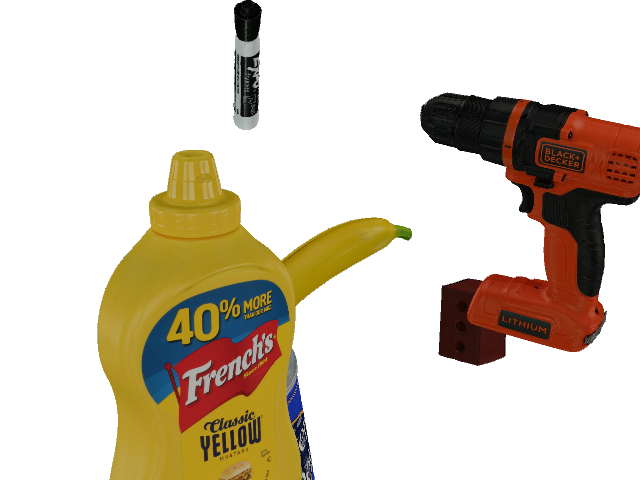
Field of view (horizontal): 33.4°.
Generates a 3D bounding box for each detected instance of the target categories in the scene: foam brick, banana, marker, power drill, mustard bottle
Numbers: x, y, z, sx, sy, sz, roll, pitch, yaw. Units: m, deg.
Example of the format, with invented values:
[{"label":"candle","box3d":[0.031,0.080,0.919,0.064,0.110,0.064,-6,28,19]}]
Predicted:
[{"label":"foam brick","box3d":[0.159,0.084,1.108,0.053,0.078,0.051,12,17,41]},{"label":"banana","box3d":[-0.011,0.035,0.898,0.198,0.069,0.037,-33,44,0]},{"label":"marker","box3d":[-0.053,-0.125,0.766,0.020,0.020,0.121,0,-34,-4]},{"label":"power drill","box3d":[0.158,-0.016,0.818,0.185,0.188,0.057,16,34,25]},{"label":"mustard bottle","box3d":[-0.055,0.053,0.499,0.096,0.192,0.058,-13,21,-34]}]

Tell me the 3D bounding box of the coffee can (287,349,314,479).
[{"label":"coffee can","box3d":[-0.057,0.143,0.714,0.103,0.140,0.103,-6,30,3]}]
